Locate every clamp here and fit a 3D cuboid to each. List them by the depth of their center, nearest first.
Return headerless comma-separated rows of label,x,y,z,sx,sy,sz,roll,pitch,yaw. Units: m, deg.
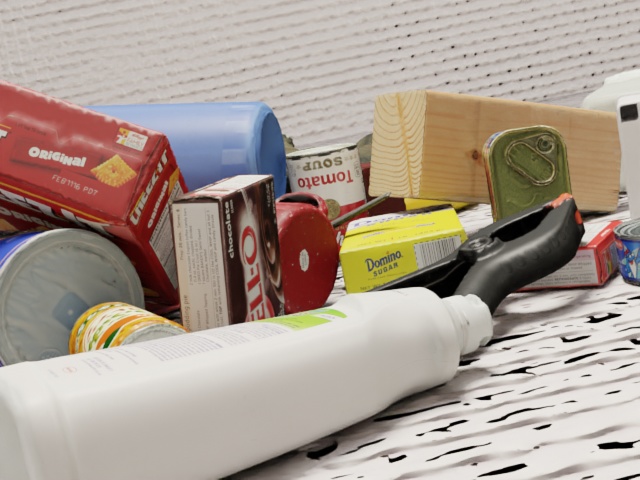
clamp,0.103,0.021,0.650,0.171,0.039,0.120,-30,22,-16

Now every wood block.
wood block,0.157,-0.076,0.943,0.205,0.091,0.090,3,2,-25

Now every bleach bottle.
bleach bottle,-0.022,0.066,0.498,0.250,0.068,0.103,-12,9,-27

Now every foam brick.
foam brick,0.046,-0.034,1.018,0.052,0.078,0.051,-15,9,-42

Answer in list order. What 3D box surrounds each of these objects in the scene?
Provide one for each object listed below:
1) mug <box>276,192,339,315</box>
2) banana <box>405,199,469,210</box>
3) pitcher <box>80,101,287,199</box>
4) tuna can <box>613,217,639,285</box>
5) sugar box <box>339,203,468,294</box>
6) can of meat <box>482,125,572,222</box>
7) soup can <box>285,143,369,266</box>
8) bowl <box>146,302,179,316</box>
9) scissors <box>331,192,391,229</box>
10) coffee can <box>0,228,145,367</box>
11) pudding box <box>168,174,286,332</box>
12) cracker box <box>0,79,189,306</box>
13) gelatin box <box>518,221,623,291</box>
mug,-0.034,0.006,0.783,0.082,0.093,0.117,2,40,37
banana,0.106,-0.038,1.125,0.197,0.037,0.070,-16,-6,-39
pitcher,-0.155,-0.057,0.967,0.243,0.145,0.149,-3,12,13
tuna can,0.235,0.004,0.688,0.086,0.034,0.086,-10,8,1
sugar box,0.066,0.006,0.835,0.093,0.048,0.176,-10,10,5
can of meat,0.160,-0.037,0.827,0.057,0.102,0.084,-8,6,5
soup can,0.009,-0.032,0.962,0.068,0.102,0.068,-9,9,1
bowl,-0.182,0.035,0.912,0.162,0.055,0.162,-11,8,1
scissors,-0.006,0.001,0.873,0.202,0.016,0.096,-25,-9,29
coffee can,-0.195,0.044,0.705,0.102,0.103,0.141,-17,11,-38
pudding box,-0.054,0.021,0.652,0.039,0.113,0.090,-4,11,17
cracker box,-0.179,-0.030,0.761,0.164,0.072,0.214,19,-17,8
gelatin box,0.160,0.013,0.736,0.089,0.030,0.073,-7,10,31
